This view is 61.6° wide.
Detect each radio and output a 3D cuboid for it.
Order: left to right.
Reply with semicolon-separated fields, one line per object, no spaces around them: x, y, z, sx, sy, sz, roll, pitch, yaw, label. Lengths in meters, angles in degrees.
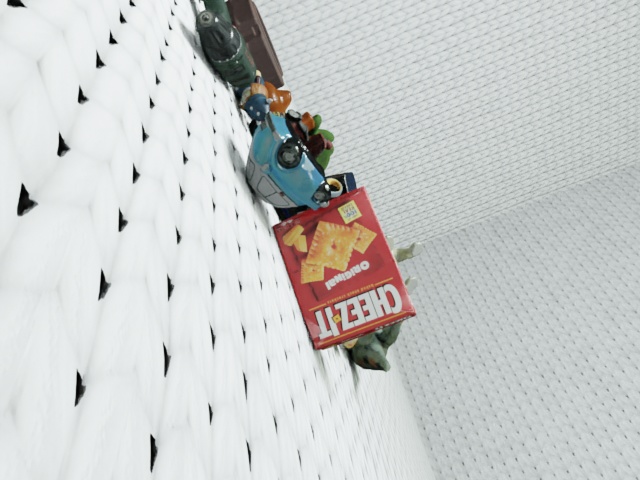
0.065;-0.053;1.337;0.131;0.073;0.229;-16;92;-75;radio

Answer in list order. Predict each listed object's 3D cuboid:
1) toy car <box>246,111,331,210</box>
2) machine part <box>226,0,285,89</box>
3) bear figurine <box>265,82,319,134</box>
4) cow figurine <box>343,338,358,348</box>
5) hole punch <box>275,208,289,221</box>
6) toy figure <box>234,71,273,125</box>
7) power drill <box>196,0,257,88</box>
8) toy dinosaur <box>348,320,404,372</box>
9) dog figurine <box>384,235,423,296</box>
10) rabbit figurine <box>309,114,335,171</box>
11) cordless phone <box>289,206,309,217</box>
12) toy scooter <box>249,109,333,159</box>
-0.058;-0.104;0.808;0.161;0.103;0.109;52;13;-36;toy car
-0.161;-0.470;1.301;0.200;0.087;0.201;63;9;-49;machine part
-0.078;-0.268;1.148;0.195;0.132;0.120;72;-5;-51;bear figurine
0.061;0.129;1.078;0.068;0.098;0.167;106;11;-55;cow figurine
-0.054;-0.109;0.978;0.142;0.092;0.115;-99;163;-51;hole punch
-0.127;-0.269;1.000;0.155;0.058;0.064;-110;-163;-46;toy figure
-0.167;-0.366;0.873;0.232;0.086;0.207;54;11;-75;power drill
0.114;0.213;1.223;0.405;0.131;0.192;-73;173;-59;toy dinosaur
0.090;0.050;1.061;0.121;0.172;0.191;24;-5;-34;dog figurine
-0.049;-0.237;1.315;0.121;0.159;0.170;50;1;-43;rabbit figurine
-0.002;-0.003;1.119;0.147;0.089;0.184;-106;177;-51;cordless phone
-0.051;-0.195;1.070;0.183;0.135;0.075;60;12;-51;toy scooter
